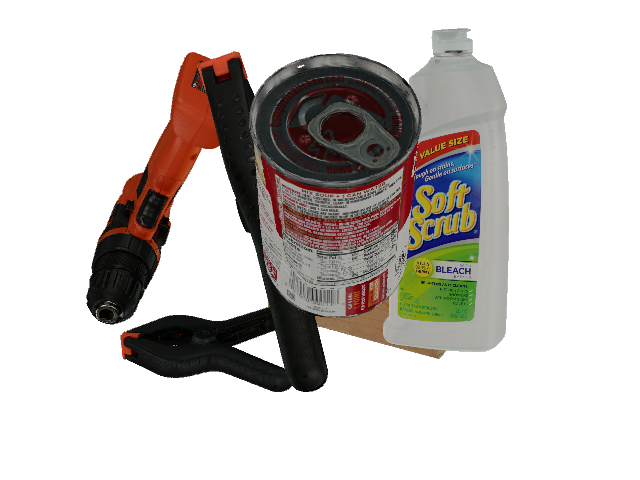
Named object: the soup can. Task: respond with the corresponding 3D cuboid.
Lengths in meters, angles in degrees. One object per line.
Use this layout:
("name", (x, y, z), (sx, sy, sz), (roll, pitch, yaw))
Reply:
("soup can", (0.007, -0.019, 0.457), (0.068, 0.068, 0.102), (0, -35, 1))

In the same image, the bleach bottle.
("bleach bottle", (0.099, -0.041, 0.852), (0.103, 0.251, 0.068), (3, 15, 24))

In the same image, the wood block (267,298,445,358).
("wood block", (0.053, 0.049, 1.168), (0.206, 0.091, 0.090), (14, 27, 25))

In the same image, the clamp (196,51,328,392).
("clamp", (-0.032, -0.019, 0.705), (0.036, 0.210, 0.164), (-17, 8, 5))

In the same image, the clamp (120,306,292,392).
("clamp", (-0.104, 0.097, 1.039), (0.171, 0.039, 0.120), (7, 26, 4))

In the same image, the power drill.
("power drill", (-0.127, -0.043, 0.851), (0.057, 0.188, 0.184), (26, 32, -16))
